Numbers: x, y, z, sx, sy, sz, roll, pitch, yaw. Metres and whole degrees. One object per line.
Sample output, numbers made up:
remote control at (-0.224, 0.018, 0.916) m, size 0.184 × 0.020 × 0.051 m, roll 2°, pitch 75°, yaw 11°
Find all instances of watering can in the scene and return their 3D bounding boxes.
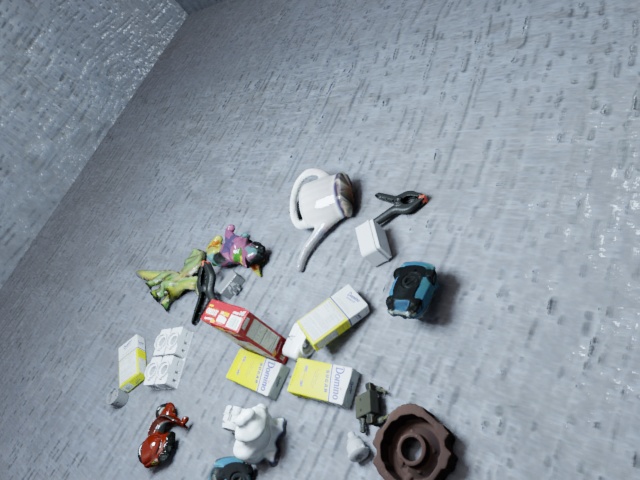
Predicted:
watering can at (0.005, -0.082, 1.621) m, size 0.223 × 0.103 × 0.354 m, roll -16°, pitch 63°, yaw 26°

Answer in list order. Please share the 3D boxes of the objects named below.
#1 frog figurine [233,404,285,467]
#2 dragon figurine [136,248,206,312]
frog figurine at (-0.169, 0.470, 1.264) m, size 0.123 × 0.157 × 0.139 m, roll 12°, pitch 66°, yaw 46°
dragon figurine at (-0.522, 0.123, 1.898) m, size 0.245 × 0.119 × 0.415 m, roll -39°, pitch 41°, yaw -19°
